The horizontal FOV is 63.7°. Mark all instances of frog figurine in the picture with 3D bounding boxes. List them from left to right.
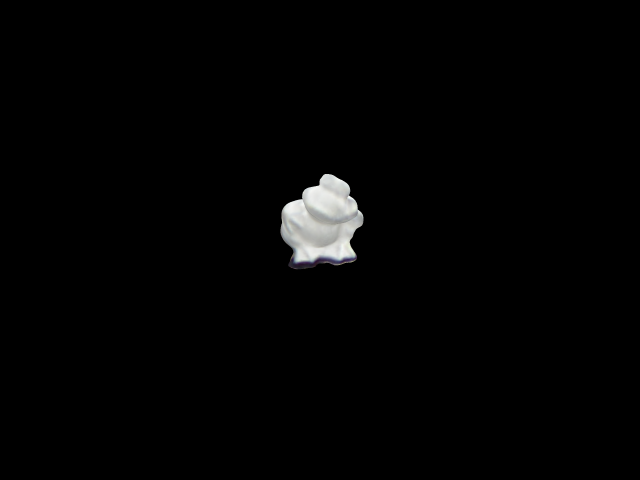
[{"bbox_3d":[0.003,-0.043,0.850,0.137,0.156,0.125,6,30,10],"label":"frog figurine"}]
